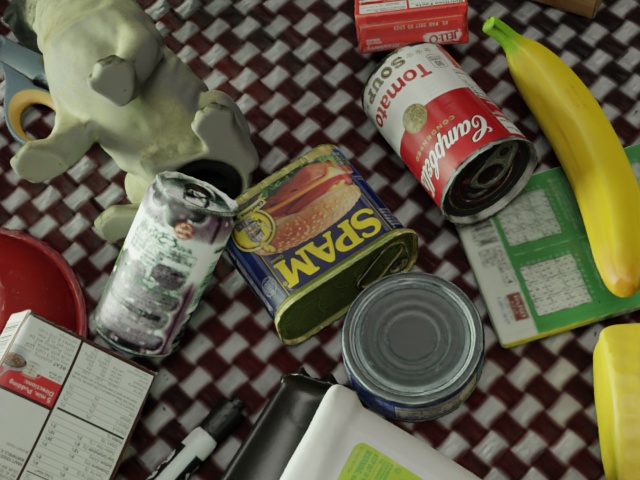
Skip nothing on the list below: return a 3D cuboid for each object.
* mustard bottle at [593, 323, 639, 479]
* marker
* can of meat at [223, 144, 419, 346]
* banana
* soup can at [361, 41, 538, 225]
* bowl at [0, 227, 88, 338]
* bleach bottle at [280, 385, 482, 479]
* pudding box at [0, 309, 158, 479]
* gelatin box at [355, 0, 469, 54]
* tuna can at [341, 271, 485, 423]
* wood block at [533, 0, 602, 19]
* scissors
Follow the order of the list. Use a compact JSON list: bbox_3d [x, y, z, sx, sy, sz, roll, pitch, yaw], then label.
[{"bbox_3d":[0.252,0.092,0.584,0.191,0.058,0.096,-2,60,5],"label":"mustard bottle"},{"bbox_3d":[-0.088,0.138,0.623,0.020,0.020,0.121,38,74,21],"label":"marker"},{"bbox_3d":[-0.004,0.001,0.659,0.102,0.057,0.084,-33,63,-10],"label":"can of meat"},{"bbox_3d":[0.157,-0.050,0.649,0.069,0.037,0.198,-2,58,-36],"label":"banana"},{"bbox_3d":[0.079,-0.068,0.667,0.068,0.068,0.102,-29,56,-7],"label":"soup can"},{"bbox_3d":[-0.230,0.054,0.661,0.162,0.055,0.162,-3,65,6],"label":"bowl"},{"bbox_3d":[0.093,0.177,0.543,0.251,0.068,0.102,28,84,5],"label":"bleach bottle"},{"bbox_3d":[-0.157,0.109,0.612,0.090,0.039,0.113,31,68,-22],"label":"pudding box"},{"bbox_3d":[0.060,-0.157,0.719,0.073,0.030,0.089,-5,33,4],"label":"gelatin box"},{"bbox_3d":[0.055,0.062,0.634,0.086,0.034,0.086,-3,65,5],"label":"tuna can"},{"bbox_3d":[0.112,-0.243,0.742,0.206,0.090,0.090,22,68,16],"label":"wood block"},{"bbox_3d":[-0.234,-0.120,0.764,0.202,0.016,0.096,18,67,14],"label":"scissors"}]
